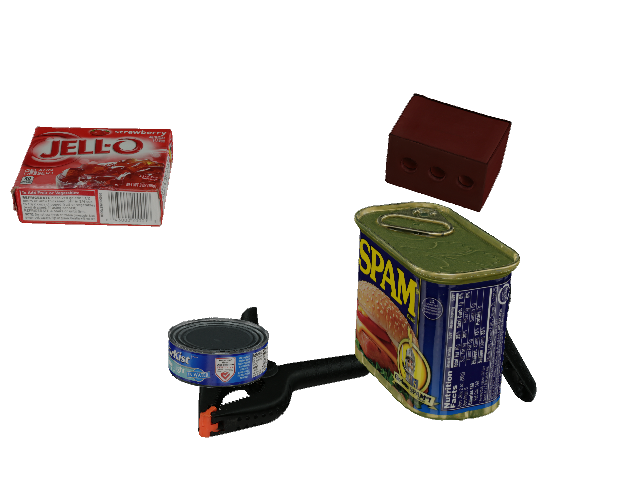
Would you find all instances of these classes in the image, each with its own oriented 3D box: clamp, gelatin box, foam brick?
[{"bbox_3d":[-0.050,0.143,1.103,0.165,0.036,0.209,15,29,19],"label":"clamp"},{"bbox_3d":[0.134,0.078,0.968,0.120,0.171,0.039,-14,1,-37],"label":"clamp"},{"bbox_3d":[-0.139,-0.042,0.663,0.089,0.030,0.073,2,36,-2],"label":"gelatin box"},{"bbox_3d":[0.094,-0.065,0.793,0.078,0.051,0.053,18,-40,15],"label":"foam brick"}]

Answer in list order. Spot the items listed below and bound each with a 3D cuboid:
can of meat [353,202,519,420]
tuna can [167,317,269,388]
[{"bbox_3d":[0.056,0.035,0.561,0.057,0.084,0.102,-7,23,-21],"label":"can of meat"},{"bbox_3d":[-0.087,0.095,0.908,0.086,0.034,0.086,3,14,-1],"label":"tuna can"}]
